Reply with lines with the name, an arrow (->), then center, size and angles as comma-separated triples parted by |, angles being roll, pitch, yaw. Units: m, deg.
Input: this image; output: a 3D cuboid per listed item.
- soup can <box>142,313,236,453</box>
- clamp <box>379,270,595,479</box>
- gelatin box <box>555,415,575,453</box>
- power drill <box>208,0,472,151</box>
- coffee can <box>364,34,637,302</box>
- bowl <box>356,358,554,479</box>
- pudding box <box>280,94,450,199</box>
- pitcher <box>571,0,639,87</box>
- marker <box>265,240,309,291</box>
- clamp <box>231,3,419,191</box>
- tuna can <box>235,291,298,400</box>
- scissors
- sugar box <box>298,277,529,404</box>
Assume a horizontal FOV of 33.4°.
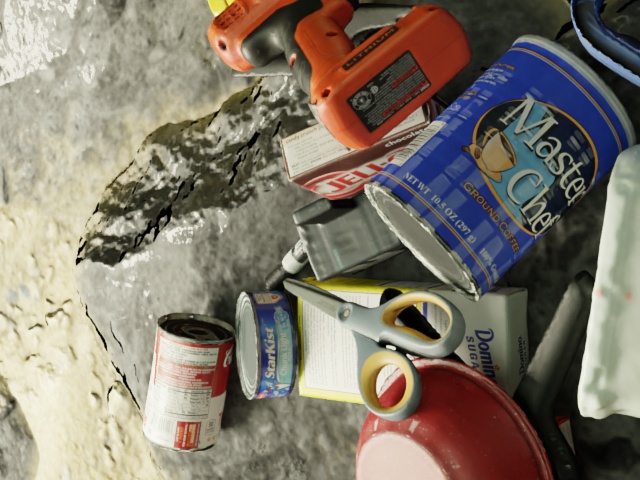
soup can -> -0.112, 0.121, 0.909 | 0.069, 0.068, 0.102 | 19, 106, 32
clamp -> 0.115, 0.121, 0.717 | 0.165, 0.036, 0.210 | 2, 101, 42
gelatin box -> 0.145, 0.172, 0.757 | 0.073, 0.030, 0.089 | -10, 90, 34
power drill -> 0.024, -0.157, 0.730 | 0.184, 0.057, 0.188 | -41, 42, 5
coffee can -> 0.113, -0.045, 0.677 | 0.140, 0.102, 0.103 | -43, 66, -5
bowl -> 0.075, 0.161, 0.704 | 0.162, 0.055, 0.162 | 19, 116, 44
pudding box -> 0.042, -0.066, 0.758 | 0.114, 0.089, 0.039 | -23, 71, 23
pitcher -> 0.268, -0.138, 0.579 | 0.243, 0.144, 0.149 | 40, 141, 22
marker -> -0.006, 0.001, 0.851 | 0.121, 0.020, 0.020 | -48, 68, 28
clamp -> 0.020, -0.115, 0.812 | 0.172, 0.039, 0.120 | -23, 98, 33
tuna can -> -0.043, 0.083, 0.851 | 0.086, 0.033, 0.086 | 177, 90, -75
scissors -> 0.021, 0.071, 0.739 | 0.202, 0.016, 0.096 | -2, 65, 52
sugar box -> 0.066, 0.077, 0.794 | 0.176, 0.048, 0.093 | 3, 97, 31
